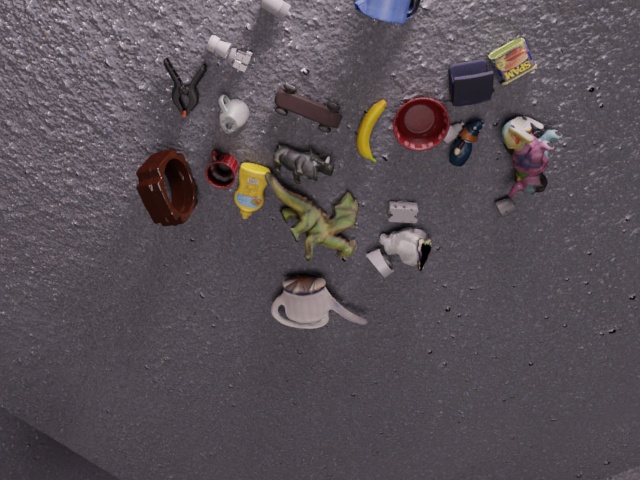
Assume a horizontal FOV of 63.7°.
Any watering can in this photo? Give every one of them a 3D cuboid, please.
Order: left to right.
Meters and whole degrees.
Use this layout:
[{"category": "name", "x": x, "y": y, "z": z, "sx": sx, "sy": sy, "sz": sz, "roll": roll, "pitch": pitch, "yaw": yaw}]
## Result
[{"category": "watering can", "x": -0.007, "y": 0.225, "z": 1.836, "sx": 0.347, "sy": 0.106, "sz": 0.219, "roll": -2, "pitch": 122, "yaw": 6}]

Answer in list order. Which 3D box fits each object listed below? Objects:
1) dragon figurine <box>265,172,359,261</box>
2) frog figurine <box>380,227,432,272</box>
[{"category": "dragon figurine", "x": 0.005, "y": -0.084, "z": 1.667, "sx": 0.243, "sy": 0.124, "sz": 0.402, "roll": -25, "pitch": 120, "yaw": -1}, {"category": "frog figurine", "x": 0.282, "y": 0.018, "z": 1.707, "sx": 0.160, "sy": 0.125, "sz": 0.134, "roll": 18, "pitch": 141, "yaw": 37}]
